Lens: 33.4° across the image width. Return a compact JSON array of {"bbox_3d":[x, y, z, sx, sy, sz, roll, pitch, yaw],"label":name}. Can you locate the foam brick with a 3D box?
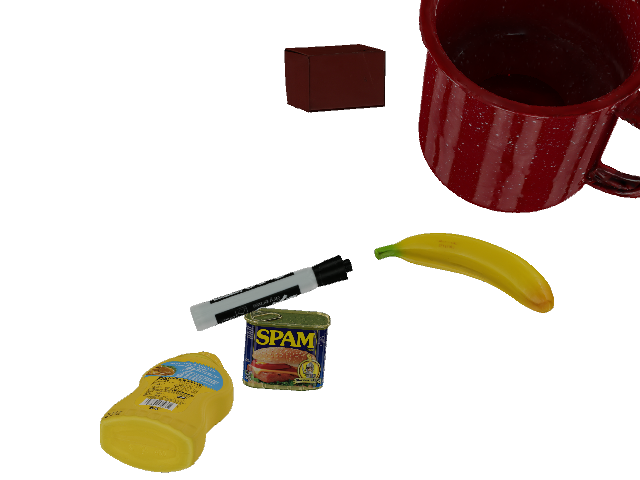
[{"bbox_3d":[0.013,-0.145,0.953,0.078,0.051,0.053,-7,19,-23],"label":"foam brick"}]

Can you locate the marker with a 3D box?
[{"bbox_3d":[-0.035,0.037,0.773,0.121,0.020,0.020,-19,2,-5],"label":"marker"}]

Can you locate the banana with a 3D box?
[{"bbox_3d":[0.149,0.027,1.030,0.198,0.037,0.069,16,43,38],"label":"banana"}]

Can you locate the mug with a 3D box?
[{"bbox_3d":[0.093,-0.058,0.438,0.117,0.093,0.081,34,-25,18],"label":"mug"}]

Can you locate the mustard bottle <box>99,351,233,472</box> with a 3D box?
[{"bbox_3d":[-0.140,0.160,1.072,0.096,0.058,0.191,7,20,12],"label":"mustard bottle"}]

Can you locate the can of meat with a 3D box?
[{"bbox_3d":[-0.042,0.130,1.266,0.102,0.084,0.057,4,13,-2],"label":"can of meat"}]
